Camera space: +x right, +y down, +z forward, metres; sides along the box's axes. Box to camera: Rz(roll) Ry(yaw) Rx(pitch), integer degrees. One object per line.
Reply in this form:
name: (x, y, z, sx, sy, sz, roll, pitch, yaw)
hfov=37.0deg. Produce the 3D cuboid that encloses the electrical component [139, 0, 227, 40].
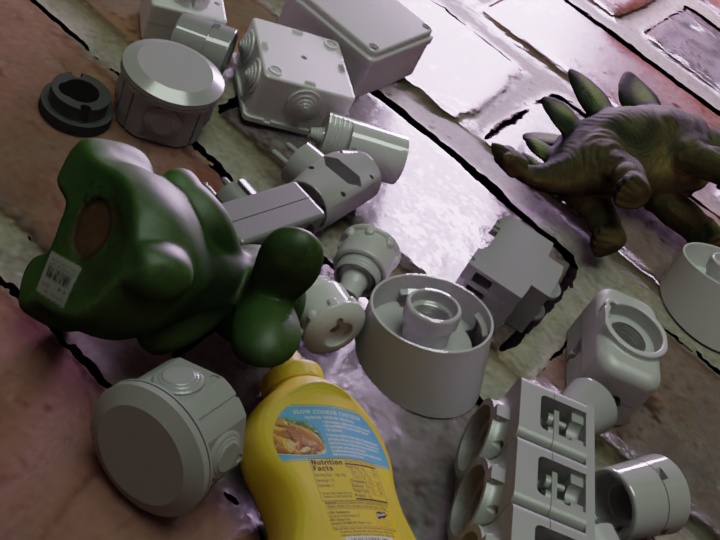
electrical component: (-0.147, -0.233, 0.920, 0.066, 0.076, 0.047, 9, 44, -24)

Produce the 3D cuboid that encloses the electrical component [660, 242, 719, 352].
electrical component: (0.322, 0.021, 0.968, 0.099, 0.064, 0.099, 16, 28, -9)

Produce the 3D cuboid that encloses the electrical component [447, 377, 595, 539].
electrical component: (0.093, 0.150, 0.652, 0.062, 0.089, 0.150, 24, 40, -8)

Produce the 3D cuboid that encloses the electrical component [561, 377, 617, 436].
electrical component: (0.148, 0.110, 0.769, 0.065, 0.044, 0.044, -27, 65, -40)

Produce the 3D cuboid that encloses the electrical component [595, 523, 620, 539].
electrical component: (0.153, 0.188, 0.685, 0.077, 0.044, 0.079, 2, 47, -30)

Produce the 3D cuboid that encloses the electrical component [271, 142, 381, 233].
electrical component: (-0.035, -0.073, 0.846, 0.079, 0.043, 0.077, 40, 40, 13)

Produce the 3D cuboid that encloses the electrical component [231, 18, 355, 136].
electrical component: (-0.057, -0.164, 0.922, 0.100, 0.048, 0.099, 11, 43, -26)

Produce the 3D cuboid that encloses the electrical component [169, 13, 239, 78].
electrical component: (-0.133, -0.182, 0.894, 0.047, 0.055, 0.055, 21, 40, -5)

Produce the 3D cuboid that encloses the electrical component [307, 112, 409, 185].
electrical component: (-0.004, -0.103, 0.896, 0.081, 0.043, 0.043, 15, 42, -17)

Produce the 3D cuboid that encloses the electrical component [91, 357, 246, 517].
electrical component: (-0.106, 0.092, 0.601, 0.080, 0.080, 0.051, 41, 35, 12)

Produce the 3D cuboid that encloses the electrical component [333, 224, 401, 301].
electrical component: (0.000, 0.000, 0.791, 0.048, 0.048, 0.062, 29, 46, -2)

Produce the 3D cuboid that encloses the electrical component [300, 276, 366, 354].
electrical component: (-0.029, 0.024, 0.749, 0.048, 0.048, 0.062, -5, 44, -35)

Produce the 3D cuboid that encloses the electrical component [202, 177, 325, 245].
electrical component: (-0.084, -0.040, 0.778, 0.083, 0.047, 0.075, -22, 62, -44)

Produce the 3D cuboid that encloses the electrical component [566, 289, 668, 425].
electrical component: (0.198, 0.063, 0.833, 0.054, 0.059, 0.095, 24, 40, -8)

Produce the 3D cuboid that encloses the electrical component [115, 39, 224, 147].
electrical component: (-0.151, -0.139, 0.839, 0.080, 0.051, 0.080, 17, 41, -15)

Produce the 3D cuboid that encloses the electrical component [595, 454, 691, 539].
electrical component: (0.188, 0.156, 0.734, 0.047, 0.055, 0.055, -4, 50, -29)

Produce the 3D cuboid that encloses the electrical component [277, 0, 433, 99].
electrical component: (-0.005, -0.224, 1.013, 0.109, 0.056, 0.109, 42, 41, 14)

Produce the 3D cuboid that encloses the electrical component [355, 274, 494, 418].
electrical component: (0.047, 0.050, 0.769, 0.099, 0.064, 0.099, 10, 34, -7)
